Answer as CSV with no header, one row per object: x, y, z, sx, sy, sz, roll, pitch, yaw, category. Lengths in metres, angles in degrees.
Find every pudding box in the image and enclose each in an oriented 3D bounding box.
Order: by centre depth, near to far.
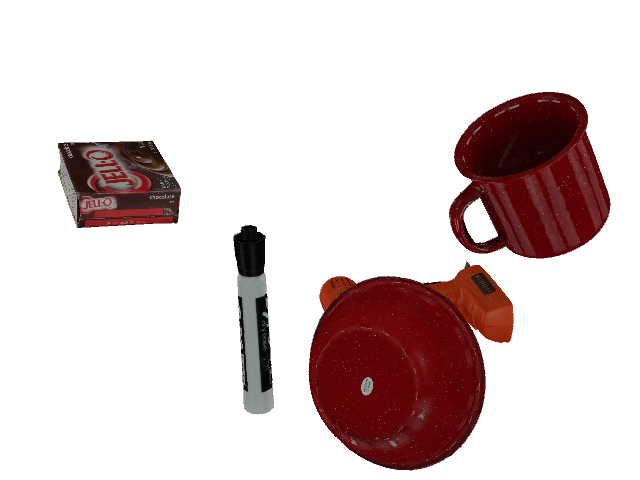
-0.182,-0.052,0.951,0.089,0.039,0.114,-3,26,-22,pudding box

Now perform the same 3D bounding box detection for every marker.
-0.040,0.048,0.641,0.020,0.121,0.020,-1,23,0,marker

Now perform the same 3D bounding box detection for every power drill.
0.104,0.084,1.128,0.187,0.057,0.184,-6,28,-12,power drill

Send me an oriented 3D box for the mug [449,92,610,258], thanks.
0.140,-0.035,0.734,0.117,0.081,0.093,-38,34,-9,mug

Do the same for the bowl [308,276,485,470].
0.048,0.112,0.861,0.162,0.162,0.055,0,3,30,bowl
